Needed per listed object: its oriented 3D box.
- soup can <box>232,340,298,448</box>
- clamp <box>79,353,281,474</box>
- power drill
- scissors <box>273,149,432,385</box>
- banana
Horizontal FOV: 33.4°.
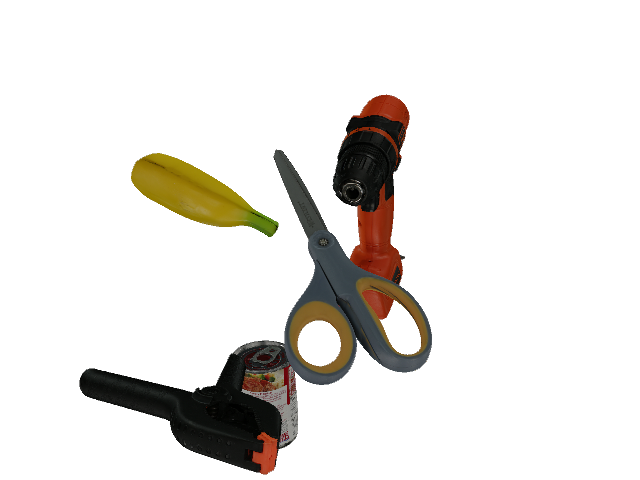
[{"bbox_3d":[-0.060,0.170,1.171,0.068,0.102,0.068,-2,23,1],"label":"soup can"},{"bbox_3d":[-0.090,0.144,0.926,0.164,0.036,0.210,-6,18,-40],"label":"clamp"},{"bbox_3d":[0.046,-0.023,0.991,0.057,0.188,0.184,9,30,12],"label":"power drill"},{"bbox_3d":[-0.010,0.018,0.678,0.096,0.016,0.202,-28,53,-21],"label":"scissors"},{"bbox_3d":[-0.110,-0.038,0.828,0.069,0.037,0.198,42,-10,-35],"label":"banana"}]
